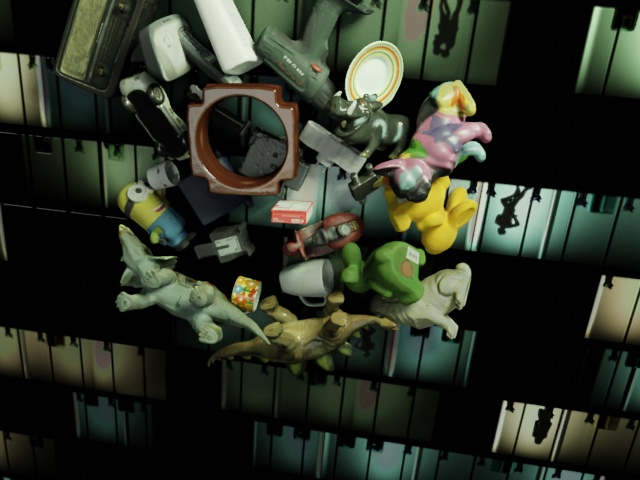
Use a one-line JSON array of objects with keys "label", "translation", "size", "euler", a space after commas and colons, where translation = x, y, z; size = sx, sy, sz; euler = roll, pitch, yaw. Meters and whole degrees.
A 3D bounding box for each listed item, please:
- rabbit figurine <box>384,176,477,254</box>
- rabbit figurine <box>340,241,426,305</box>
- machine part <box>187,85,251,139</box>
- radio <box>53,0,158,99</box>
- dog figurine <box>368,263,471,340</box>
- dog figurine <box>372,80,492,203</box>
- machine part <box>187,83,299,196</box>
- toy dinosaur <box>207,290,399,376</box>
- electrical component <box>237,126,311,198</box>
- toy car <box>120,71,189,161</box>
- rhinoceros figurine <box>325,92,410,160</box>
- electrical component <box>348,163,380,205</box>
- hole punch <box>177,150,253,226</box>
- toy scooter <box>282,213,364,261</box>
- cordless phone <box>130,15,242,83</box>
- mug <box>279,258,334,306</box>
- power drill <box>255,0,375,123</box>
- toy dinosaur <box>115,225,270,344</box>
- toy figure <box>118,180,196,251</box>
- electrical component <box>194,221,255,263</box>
[{"label": "rabbit figurine", "translation": [0.225, -0.052, 1.071], "size": [0.162, 0.122, 0.173], "euler": [-27, 118, 7]}, {"label": "rabbit figurine", "translation": [0.107, 0.072, 1.096], "size": [0.159, 0.121, 0.170], "euler": [19, 153, -37]}, {"label": "machine part", "translation": [-0.202, -0.257, 1.072], "size": [0.139, 0.084, 0.039], "euler": [34, 77, -16]}, {"label": "radio", "translation": [-0.415, -0.399, 1.047], "size": [0.131, 0.073, 0.229], "euler": [28, 112, -2]}, {"label": "dog figurine", "translation": [0.208, 0.113, 1.132], "size": [0.191, 0.121, 0.172], "euler": [17, 78, 20]}, {"label": "dog figurine", "translation": [0.185, -0.170, 0.972], "size": [0.219, 0.108, 0.191], "euler": [-23, 74, -4]}, {"label": "machine part", "translation": [-0.140, -0.189, 1.009], "size": [0.202, 0.087, 0.200], "euler": [1, 111, 3]}, {"label": "toy dinosaur", "translation": [-0.060, 0.217, 1.166], "size": [0.472, 0.105, 0.198], "euler": [-8, 134, 17]}, {"label": "electrical component", "translation": [-0.090, -0.155, 1.095], "size": [0.134, 0.058, 0.114], "euler": [24, 113, 0]}, {"label": "toy car", "translation": [-0.320, -0.240, 1.074], "size": [0.074, 0.056, 0.201], "euler": [-14, 135, 16]}, {"label": "rhinoceros figurine", "translation": [0.092, -0.212, 0.994], "size": [0.190, 0.073, 0.112], "euler": [9, 117, -35]}, {"label": "electrical component", "translation": [0.091, -0.111, 1.085], "size": [0.063, 0.021, 0.093], "euler": [-30, 141, -5]}, {"label": "hole punch", "translation": [-0.221, -0.103, 1.118], "size": [0.116, 0.092, 0.142], "euler": [-29, 99, 13]}, {"label": "toy scooter", "translation": [-0.002, -0.003, 1.090], "size": [0.184, 0.135, 0.075], "euler": [-20, 88, 15]}, {"label": "cordless phone", "translation": [-0.243, -0.328, 1.011], "size": [0.184, 0.147, 0.088], "euler": [37, 123, -8]}, {"label": "mug", "translation": [-0.029, 0.093, 1.167], "size": [0.107, 0.081, 0.109], "euler": [-2, 118, 20]}, {"label": "power drill", "translation": [0.013, -0.357, 1.002], "size": [0.232, 0.086, 0.207], "euler": [31, 118, -12]}, {"label": "toy dinosaur", "translation": [-0.281, 0.121, 1.148], "size": [0.405, 0.192, 0.131], "euler": [29, 100, 1]}, {"label": "toy figure", "translation": [-0.357, -0.049, 1.160], "size": [0.089, 0.082, 0.180], "euler": [-39, 102, 17]}, {"label": "electrical component", "translation": [-0.210, 0.011, 1.175], "size": [0.119, 0.048, 0.074], "euler": [-17, 106, 14]}]
